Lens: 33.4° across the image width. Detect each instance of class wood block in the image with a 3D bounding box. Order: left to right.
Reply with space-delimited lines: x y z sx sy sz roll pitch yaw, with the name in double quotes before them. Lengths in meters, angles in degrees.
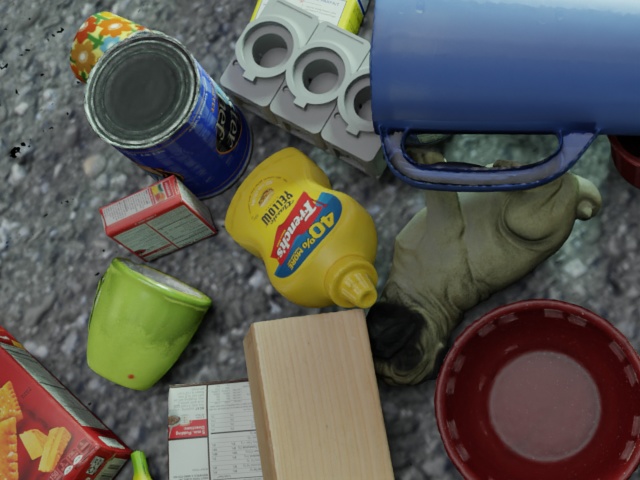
"wood block" 0.002 0.166 0.829 0.090 0.090 0.206 -7 76 -11

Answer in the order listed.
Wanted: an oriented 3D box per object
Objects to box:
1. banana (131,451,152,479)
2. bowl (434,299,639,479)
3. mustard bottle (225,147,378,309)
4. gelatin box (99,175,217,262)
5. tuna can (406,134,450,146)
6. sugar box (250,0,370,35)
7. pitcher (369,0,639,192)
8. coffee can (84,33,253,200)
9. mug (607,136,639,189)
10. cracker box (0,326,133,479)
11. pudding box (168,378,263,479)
"banana" -0.191 0.276 0.902 0.198 0.037 0.070 -50 51 -3
"bowl" 0.172 0.128 0.825 0.162 0.055 0.162 -2 81 14
"mustard bottle" -0.006 0.001 0.867 0.096 0.058 0.192 -48 39 3
"gelatin box" -0.141 -0.017 0.937 0.073 0.089 0.030 -23 68 8
"tuna can" 0.087 -0.128 0.935 0.086 0.033 0.086 -4 74 14
"sugar box" -0.012 -0.201 0.977 0.093 0.048 0.176 18 78 17
"pitcher" 0.157 -0.125 0.773 0.243 0.149 0.145 5 36 9
"coffee can" -0.128 -0.104 0.930 0.103 0.140 0.103 -4 74 14
"mug" 0.281 -0.094 0.846 0.117 0.081 0.093 -45 69 0
"cracker box" -0.297 0.180 0.935 0.214 0.072 0.164 38 87 22
"pudding box" -0.081 0.175 0.896 0.090 0.039 0.113 -6 76 12
